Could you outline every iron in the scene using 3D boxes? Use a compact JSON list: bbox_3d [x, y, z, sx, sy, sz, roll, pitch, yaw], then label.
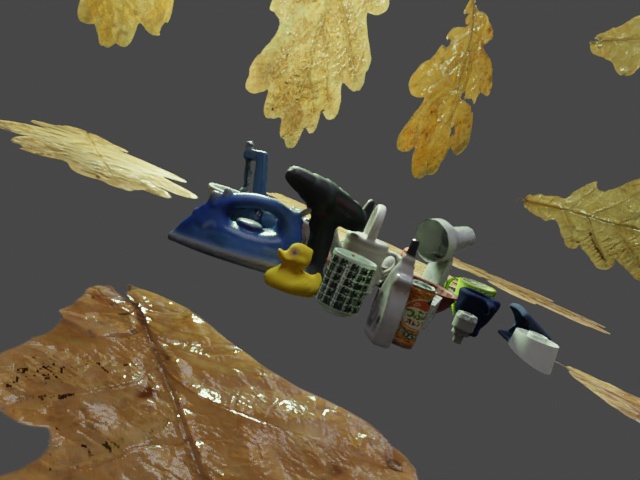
[{"bbox_3d":[-0.141,-0.029,1.086,0.259,0.141,0.118,18,8,-24],"label":"iron"}]

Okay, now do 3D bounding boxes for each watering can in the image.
[{"bbox_3d":[0.092,0.011,1.251,0.173,0.194,0.100,18,8,-23],"label":"watering can"}]

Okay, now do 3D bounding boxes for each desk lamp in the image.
[{"bbox_3d":[0.346,0.052,1.608,0.204,0.213,0.117,14,10,-44],"label":"desk lamp"}]

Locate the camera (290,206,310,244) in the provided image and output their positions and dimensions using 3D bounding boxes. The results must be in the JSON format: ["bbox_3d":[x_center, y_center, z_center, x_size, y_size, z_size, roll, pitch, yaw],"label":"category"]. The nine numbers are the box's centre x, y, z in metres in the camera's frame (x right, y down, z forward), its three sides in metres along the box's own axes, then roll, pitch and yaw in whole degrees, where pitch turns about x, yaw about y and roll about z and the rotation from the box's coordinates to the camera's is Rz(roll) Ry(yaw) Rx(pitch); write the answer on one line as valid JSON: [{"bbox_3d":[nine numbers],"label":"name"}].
[{"bbox_3d":[-0.054,-0.034,1.543,0.143,0.101,0.137,22,7,7],"label":"camera"}]

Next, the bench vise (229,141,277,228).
[{"bbox_3d":[-0.138,-0.095,1.272,0.207,0.220,0.121,21,7,-4],"label":"bench vise"}]

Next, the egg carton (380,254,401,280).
[{"bbox_3d":[0.185,0.068,1.600,0.107,0.069,0.150,18,8,-25],"label":"egg carton"}]

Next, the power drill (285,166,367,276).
[{"bbox_3d":[-0.009,-0.024,1.158,0.230,0.208,0.075,14,10,-44],"label":"power drill"}]

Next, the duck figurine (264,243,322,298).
[{"bbox_3d":[-0.039,0.049,1.016,0.105,0.086,0.077,18,8,-22],"label":"duck figurine"}]

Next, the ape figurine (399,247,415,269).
[{"bbox_3d":[0.255,0.064,1.740,0.077,0.092,0.076,23,7,19],"label":"ape figurine"}]

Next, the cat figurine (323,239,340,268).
[{"bbox_3d":[0.013,0.005,1.374,0.067,0.118,0.127,18,8,-25],"label":"cat figurine"}]

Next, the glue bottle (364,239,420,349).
[{"bbox_3d":[0.120,0.079,0.901,0.037,0.173,0.078,20,7,-10],"label":"glue bottle"}]

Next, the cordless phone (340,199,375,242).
[{"bbox_3d":[0.111,-0.040,1.725,0.094,0.185,0.148,22,7,4],"label":"cordless phone"}]

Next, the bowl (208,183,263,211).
[{"bbox_3d":[-0.235,-0.094,1.567,0.167,0.075,0.167,21,7,-2],"label":"bowl"}]

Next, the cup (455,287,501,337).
[{"bbox_3d":[0.329,0.162,1.213,0.092,0.095,0.117,19,7,-14],"label":"cup"}]

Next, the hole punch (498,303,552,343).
[{"bbox_3d":[0.486,0.207,1.341,0.101,0.091,0.108,21,7,-4],"label":"hole punch"}]
